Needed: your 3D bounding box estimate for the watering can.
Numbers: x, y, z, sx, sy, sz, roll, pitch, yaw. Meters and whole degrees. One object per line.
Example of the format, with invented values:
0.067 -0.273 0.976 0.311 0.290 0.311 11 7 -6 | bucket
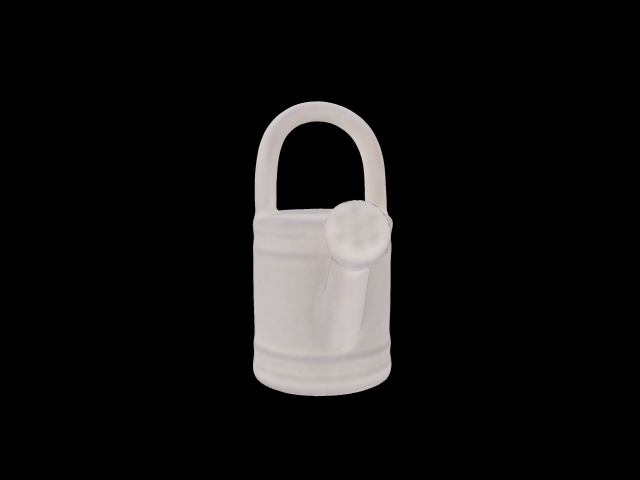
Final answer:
0.006 0.001 0.401 0.101 0.194 0.172 -5 9 -34 | watering can
